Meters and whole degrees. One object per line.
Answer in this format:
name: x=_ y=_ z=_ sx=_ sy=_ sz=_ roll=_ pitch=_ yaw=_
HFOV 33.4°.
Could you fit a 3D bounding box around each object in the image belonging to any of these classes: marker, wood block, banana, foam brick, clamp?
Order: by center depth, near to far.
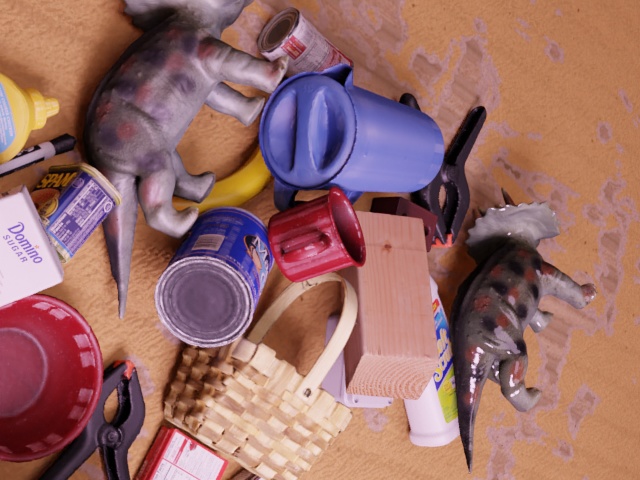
marker: x=-0.295 y=-0.081 z=1.065 sx=0.120 sy=0.020 sz=0.020 roll=-28 pitch=107 yaw=-38
clamp: x=-0.220 y=0.214 z=1.114 sx=0.120 sy=0.039 sz=0.171 roll=40 pitch=64 yaw=-39
banana: x=-0.096 y=-0.075 z=1.230 sx=0.069 sy=0.037 sz=0.197 roll=46 pitch=57 yaw=-6
wood block: x=0.078 y=0.076 z=1.265 sx=0.090 sy=0.090 sz=0.206 roll=6 pitch=51 yaw=-10
foam brick: x=0.107 y=-0.019 z=1.393 sx=0.078 sy=0.051 sz=0.053 roll=24 pitch=75 yaw=-39
clamp: x=0.161 y=-0.097 z=1.450 sx=0.164 sy=0.036 sz=0.210 roll=11 pitch=82 yaw=-40

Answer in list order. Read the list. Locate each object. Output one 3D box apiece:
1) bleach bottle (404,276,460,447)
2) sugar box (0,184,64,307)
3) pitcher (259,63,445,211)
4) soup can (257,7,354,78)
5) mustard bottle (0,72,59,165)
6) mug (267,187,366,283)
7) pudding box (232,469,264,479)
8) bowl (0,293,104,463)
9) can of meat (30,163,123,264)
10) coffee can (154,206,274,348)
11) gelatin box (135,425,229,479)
bleach bottle: x=0.133 y=0.137 z=1.405 sx=0.102 sy=0.068 sz=0.251 roll=-29 pitch=106 yaw=-45
sugar box: x=-0.330 y=0.025 z=0.960 sx=0.176 sy=0.048 sz=0.093 roll=-22 pitch=107 yaw=-6
pitcher: x=0.044 y=-0.108 z=1.273 sx=0.242 sy=0.149 sz=0.145 roll=4 pitch=70 yaw=-56
soup can: x=-0.017 y=-0.221 z=1.277 sx=0.102 sy=0.069 sz=0.068 roll=38 pitch=65 yaw=-33
mustard bottle: x=-0.334 y=-0.113 z=1.006 sx=0.191 sy=0.058 sz=0.096 roll=-18 pitch=95 yaw=-39
mug: x=-0.008 y=0.001 z=1.161 sx=0.093 sy=0.082 sz=0.117 roll=67 pitch=19 yaw=-11
pudding box: x=-0.061 y=0.318 z=1.251 sx=0.089 sy=0.039 sz=0.113 roll=-33 pitch=112 yaw=-37
bowl: x=-0.295 y=0.132 z=1.039 sx=0.161 sy=0.055 sz=0.162 roll=1 pitch=89 yaw=-41
can of meat: x=-0.255 y=-0.025 z=1.046 sx=0.057 sy=0.102 sz=0.083 roll=50 pitch=62 yaw=-29
coffee can: x=-0.108 y=0.036 z=1.129 sx=0.140 sy=0.103 sz=0.103 roll=-73 pitch=142 yaw=-66
gelatin box: x=-0.153 y=0.257 z=1.177 sx=0.089 sy=0.030 sz=0.073 roll=40 pitch=66 yaw=-33
